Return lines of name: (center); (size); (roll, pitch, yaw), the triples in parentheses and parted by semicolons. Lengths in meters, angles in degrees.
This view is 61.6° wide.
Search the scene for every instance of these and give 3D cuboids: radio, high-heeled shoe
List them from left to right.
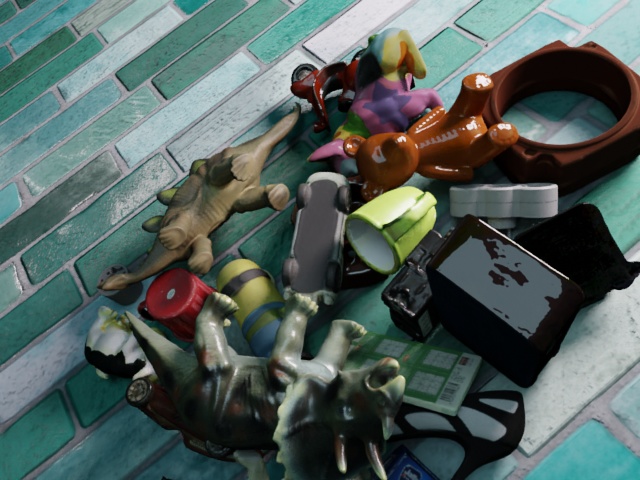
high-heeled shoe: (0.107, 0.182, 0.632); (0.249, 0.086, 0.145); (30, 71, 26)
radio: (0.192, 0.077, 0.574); (0.131, 0.229, 0.073); (38, 82, 28)

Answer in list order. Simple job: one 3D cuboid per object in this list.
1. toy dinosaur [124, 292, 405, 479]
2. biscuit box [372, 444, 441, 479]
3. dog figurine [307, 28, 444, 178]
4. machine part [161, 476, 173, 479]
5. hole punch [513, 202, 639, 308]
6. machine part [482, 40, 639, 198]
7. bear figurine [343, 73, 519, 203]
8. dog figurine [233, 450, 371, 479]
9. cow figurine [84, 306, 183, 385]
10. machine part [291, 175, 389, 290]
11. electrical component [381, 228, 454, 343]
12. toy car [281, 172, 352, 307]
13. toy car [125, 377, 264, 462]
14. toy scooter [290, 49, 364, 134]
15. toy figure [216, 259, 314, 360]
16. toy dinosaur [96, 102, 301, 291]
toy dinosaur: (-0.080, 0.164, 0.595); (0.405, 0.131, 0.192); (-6, 56, 27)
biscuit box: (0.138, 0.295, 0.524); (0.203, 0.062, 0.059); (41, 85, 13)
dog figurine: (0.066, -0.192, 0.819); (0.219, 0.108, 0.191); (-29, 101, -1)
machine part: (-0.170, 0.353, 0.651); (0.084, 0.039, 0.139); (-46, 59, 0)
hole punch: (0.297, 0.026, 0.663); (0.142, 0.092, 0.115); (-26, 86, 0)
machine part: (0.336, -0.176, 0.757); (0.201, 0.087, 0.202); (-28, 57, 1)
bear figurine: (0.140, -0.132, 0.728); (0.196, 0.132, 0.120); (-12, 71, -14)
dog figurine: (-0.031, 0.339, 0.595); (0.172, 0.121, 0.190); (7, 96, -12)
cow figurine: (-0.270, 0.167, 0.774); (0.168, 0.068, 0.098); (19, 74, 31)
machine part: (0.043, -0.012, 0.780); (0.179, 0.056, 0.179); (-8, 60, 13)
electrical component: (0.142, 0.052, 0.673); (0.058, 0.114, 0.134); (36, 77, 27)
toy car: (-0.001, -0.002, 0.724); (0.074, 0.056, 0.202); (4, 64, 12)
toy car: (-0.163, 0.235, 0.686); (0.202, 0.089, 0.053); (21, 69, 26)
toy scooter: (0.037, -0.244, 0.906); (0.184, 0.075, 0.135); (-6, 66, 14)
toy figure: (-0.078, 0.100, 0.735); (0.082, 0.089, 0.180); (-29, 54, -8)
toy dinosaur: (-0.150, -0.083, 0.826); (0.471, 0.105, 0.199); (-44, 32, -25)
